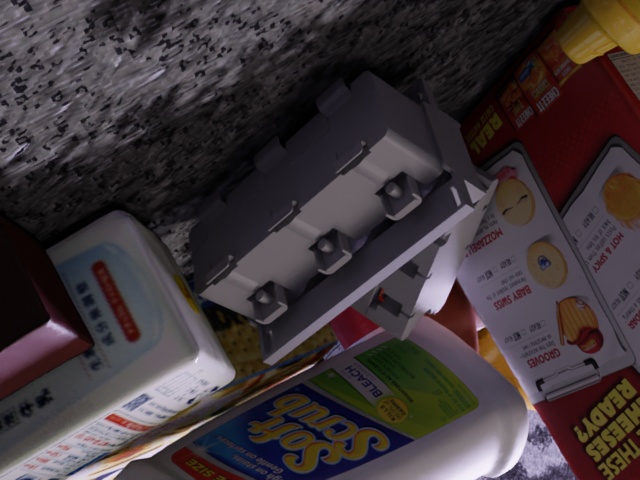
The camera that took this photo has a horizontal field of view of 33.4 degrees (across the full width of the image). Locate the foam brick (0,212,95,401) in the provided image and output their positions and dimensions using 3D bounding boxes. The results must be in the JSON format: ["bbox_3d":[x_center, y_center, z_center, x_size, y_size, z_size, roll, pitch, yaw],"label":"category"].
[{"bbox_3d":[-0.135,0.033,0.397,0.078,0.053,0.051,-32,163,-1],"label":"foam brick"}]

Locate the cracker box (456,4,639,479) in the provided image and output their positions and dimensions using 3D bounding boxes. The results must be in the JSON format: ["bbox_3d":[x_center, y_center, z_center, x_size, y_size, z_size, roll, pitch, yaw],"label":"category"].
[{"bbox_3d":[0.154,0.011,0.544,0.071,0.214,0.164,-18,160,-35],"label":"cracker box"}]

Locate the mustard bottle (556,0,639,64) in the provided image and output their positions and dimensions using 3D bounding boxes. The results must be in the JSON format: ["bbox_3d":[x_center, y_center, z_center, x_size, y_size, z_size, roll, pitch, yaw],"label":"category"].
[{"bbox_3d":[0.173,-0.137,0.422,0.192,0.058,0.096,-40,161,29],"label":"mustard bottle"}]

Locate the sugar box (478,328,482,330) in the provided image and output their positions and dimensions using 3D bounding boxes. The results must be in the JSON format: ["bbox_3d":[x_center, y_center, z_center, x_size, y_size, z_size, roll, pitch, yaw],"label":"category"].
[{"bbox_3d":[0.129,0.054,0.934,0.176,0.048,0.093,-22,162,-15],"label":"sugar box"}]

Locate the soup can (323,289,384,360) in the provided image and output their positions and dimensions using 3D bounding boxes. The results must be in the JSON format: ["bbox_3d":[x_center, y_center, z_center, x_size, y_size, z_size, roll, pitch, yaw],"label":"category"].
[{"bbox_3d":[0.035,0.065,0.698,0.068,0.102,0.068,-28,164,-9],"label":"soup can"}]

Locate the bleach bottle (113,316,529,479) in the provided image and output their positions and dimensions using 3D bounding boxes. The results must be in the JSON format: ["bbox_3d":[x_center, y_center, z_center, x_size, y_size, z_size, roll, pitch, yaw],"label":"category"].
[{"bbox_3d":[-0.015,0.125,0.547,0.250,0.103,0.068,-23,137,-31],"label":"bleach bottle"}]
